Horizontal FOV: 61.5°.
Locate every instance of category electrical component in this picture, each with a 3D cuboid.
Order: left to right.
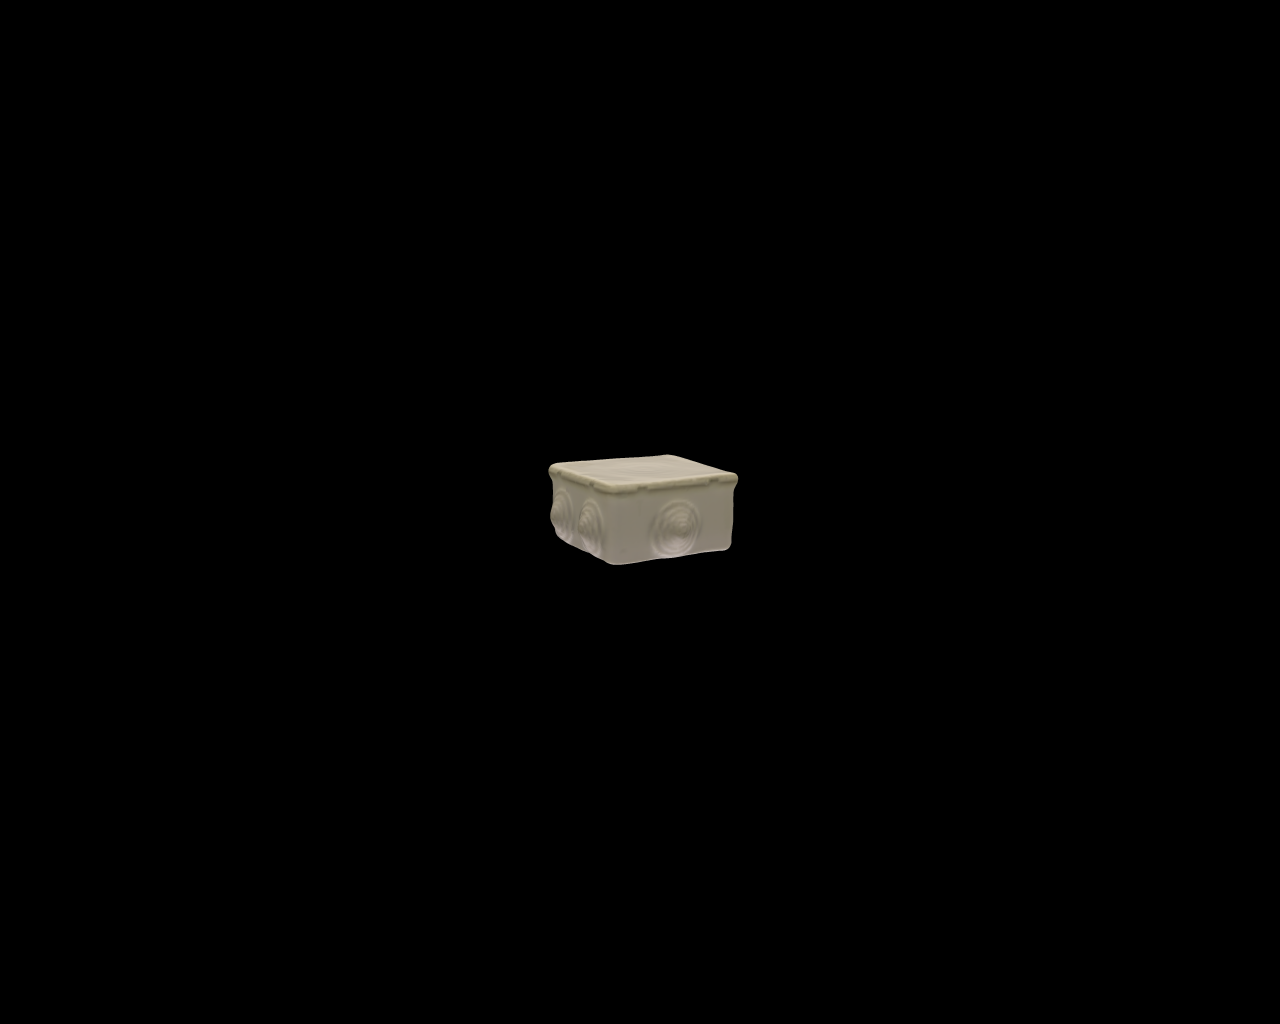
[{"bbox_3d":[0.001,-0.003,0.650,0.100,0.048,0.100,-6,13,-27],"label":"electrical component"}]
